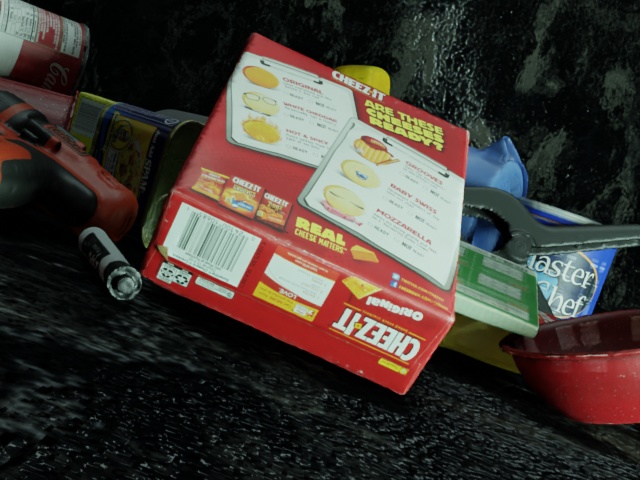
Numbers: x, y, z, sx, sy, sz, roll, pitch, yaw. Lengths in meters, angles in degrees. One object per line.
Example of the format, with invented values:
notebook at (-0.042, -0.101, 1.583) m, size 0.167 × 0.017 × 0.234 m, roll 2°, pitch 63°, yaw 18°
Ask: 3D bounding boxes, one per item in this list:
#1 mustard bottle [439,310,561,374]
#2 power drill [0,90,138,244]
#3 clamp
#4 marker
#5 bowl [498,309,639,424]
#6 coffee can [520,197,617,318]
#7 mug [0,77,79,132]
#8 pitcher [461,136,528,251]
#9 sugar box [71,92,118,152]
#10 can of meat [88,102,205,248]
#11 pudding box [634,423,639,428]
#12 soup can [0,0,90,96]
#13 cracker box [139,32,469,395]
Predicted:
mustard bottle at (0.163, 0.080, 0.840) m, size 0.191 × 0.058 × 0.096 m, roll 20°, pitch 7°, yaw 2°
power drill at (-0.218, -0.063, 0.663) m, size 0.184 × 0.057 × 0.187 m, roll 36°, pitch 10°, yaw 13°
clamp at (0.181, 0.007, 0.940) m, size 0.210 × 0.164 × 0.036 m, roll 36°, pitch -21°, yaw 9°
marker at (-0.121, 0.012, 0.612) m, size 0.020 × 0.020 × 0.121 m, roll 18°, pitch 4°, yaw -22°
bowl at (0.205, 0.086, 0.720) m, size 0.162 × 0.055 × 0.162 m, roll -9°, pitch 3°, yaw 0°
coffee can at (0.216, 0.042, 1.023) m, size 0.103 × 0.140 × 0.103 m, roll 20°, pitch 4°, yaw -2°
mug at (-0.233, -0.071, 0.801) m, size 0.081 × 0.093 × 0.117 m, roll 14°, pitch 41°, yaw -14°
pitcher at (0.073, -0.044, 1.081) m, size 0.243 × 0.149 × 0.145 m, roll 23°, pitch -31°, yaw 28°
sugar box at (-0.217, -0.094, 1.071) m, size 0.048 × 0.093 × 0.176 m, roll 21°, pitch 3°, yaw -3°
can of meat at (-0.133, -0.049, 0.816) m, size 0.084 × 0.102 × 0.057 m, roll 20°, pitch 4°, yaw 35°
pudding box at (0.282, 0.139, 0.755) m, size 0.090 × 0.039 × 0.113 m, roll 20°, pitch 4°, yaw -3°
soup can at (-0.241, -0.154, 0.835) m, size 0.102 × 0.068 × 0.069 m, roll 16°, pitch 5°, yaw -33°
cracker box at (0.001, -0.025, 0.646) m, size 0.164 × 0.072 × 0.213 m, roll 24°, pitch 33°, yaw -6°
